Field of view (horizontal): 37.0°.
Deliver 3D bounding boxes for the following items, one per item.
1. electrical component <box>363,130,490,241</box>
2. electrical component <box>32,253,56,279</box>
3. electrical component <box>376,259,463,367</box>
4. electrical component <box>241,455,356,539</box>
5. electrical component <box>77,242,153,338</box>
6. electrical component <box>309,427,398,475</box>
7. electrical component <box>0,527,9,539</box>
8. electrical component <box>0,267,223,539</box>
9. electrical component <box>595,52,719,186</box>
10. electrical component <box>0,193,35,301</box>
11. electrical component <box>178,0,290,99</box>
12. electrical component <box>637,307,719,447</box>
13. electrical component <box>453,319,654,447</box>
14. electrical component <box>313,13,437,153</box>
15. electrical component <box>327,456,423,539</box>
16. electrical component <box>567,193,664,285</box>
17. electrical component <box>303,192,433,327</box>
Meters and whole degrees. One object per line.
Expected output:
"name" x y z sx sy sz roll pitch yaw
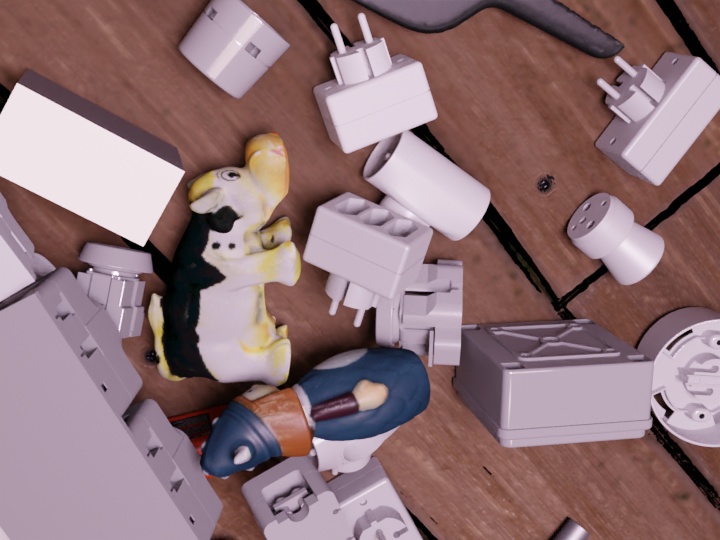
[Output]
"electrical component" 0.035 -0.044 0.727 0.077 0.044 0.079 34 96 -19
"electrical component" -0.220 0.021 0.688 0.055 0.048 0.066 -33 110 6
"electrical component" 0.041 0.027 0.737 0.057 0.078 0.058 3 139 4
"electrical component" -0.036 0.172 0.708 0.050 0.056 0.089 -28 121 -11
"electrical component" -0.161 0.013 0.693 0.048 0.066 0.055 11 91 7
"electrical component" -0.009 0.116 0.759 0.077 0.044 0.079 -26 141 -27
"electrical component" -0.246 0.188 0.703 0.100 0.100 0.048 -31 97 -3
"electrical component" -0.177 0.104 0.655 0.105 0.060 0.186 -26 105 14
"electrical component" 0.196 -0.116 0.740 0.076 0.047 0.083 35 96 -20
"electrical component" -0.280 -0.050 0.599 0.105 0.060 0.186 -31 115 -1
"electrical component" -0.079 -0.140 0.668 0.055 0.055 0.047 39 98 -20
"electrical component" 0.258 0.078 0.802 0.099 0.064 0.099 -4 107 -12
"electrical component" 0.132 0.075 0.750 0.109 0.108 0.056 -2 104 -12
"electrical component" 0.004 -0.125 0.693 0.066 0.047 0.076 -22 111 -6
"electrical component" 0.013 0.185 0.771 0.047 0.076 0.065 -29 110 -3
"electrical component" 0.182 -0.022 0.766 0.055 0.045 0.045 37 95 -19
"electrical component" 0.000 0.000 0.696 0.066 0.047 0.076 25 114 15
